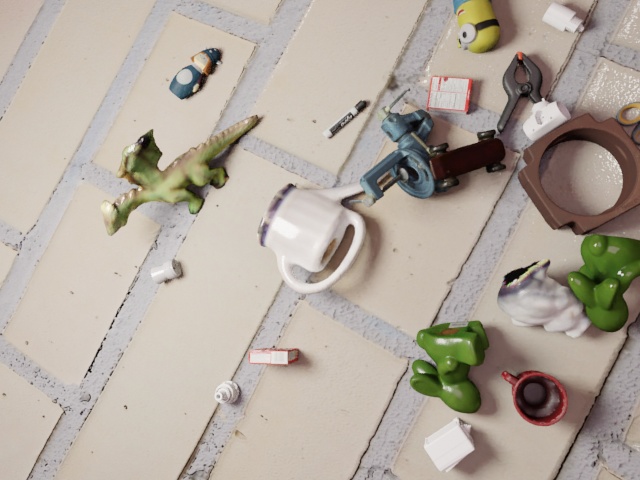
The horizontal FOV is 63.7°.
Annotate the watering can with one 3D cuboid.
[{"bbox_3d":[0.003,-0.056,1.115,0.225,0.102,0.351,25,76,15],"label":"watering can"}]

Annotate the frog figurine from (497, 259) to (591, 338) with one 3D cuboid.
[{"bbox_3d":[0.421,0.129,0.973,0.135,0.124,0.160,-40,83,40],"label":"frog figurine"}]

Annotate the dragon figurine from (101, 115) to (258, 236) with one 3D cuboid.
[{"bbox_3d":[-0.327,-0.167,1.140,0.123,0.241,0.409,44,96,20],"label":"dragon figurine"}]
